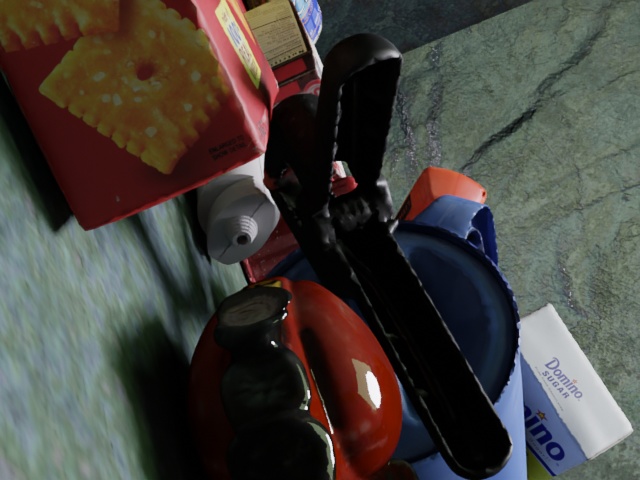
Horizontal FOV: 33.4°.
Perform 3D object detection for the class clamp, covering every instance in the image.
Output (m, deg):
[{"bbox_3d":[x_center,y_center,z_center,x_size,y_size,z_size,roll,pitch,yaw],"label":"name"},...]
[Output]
[{"bbox_3d":[0.010,-0.019,0.435,0.210,0.036,0.164,-131,-158,-62],"label":"clamp"}]

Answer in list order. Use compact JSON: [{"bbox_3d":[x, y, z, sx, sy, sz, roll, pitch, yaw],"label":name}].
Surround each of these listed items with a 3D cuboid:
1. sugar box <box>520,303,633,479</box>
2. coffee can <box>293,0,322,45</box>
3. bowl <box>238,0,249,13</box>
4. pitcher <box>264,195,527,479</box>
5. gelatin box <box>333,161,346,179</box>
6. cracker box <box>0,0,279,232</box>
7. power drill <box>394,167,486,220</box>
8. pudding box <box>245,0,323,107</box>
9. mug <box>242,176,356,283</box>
[{"bbox_3d":[0.122,0.119,0.702,0.093,0.048,0.176,59,-25,15],"label":"sugar box"},{"bbox_3d":[-0.063,-0.238,0.991,0.140,0.103,0.103,61,9,-61],"label":"coffee can"},{"bbox_3d":[-0.081,-0.160,0.710,0.162,0.055,0.162,-23,91,-86],"label":"bowl"},{"bbox_3d":[0.056,0.100,0.582,0.243,0.149,0.145,68,0,-53],"label":"pitcher"},{"bbox_3d":[-0.015,-0.033,0.778,0.030,0.073,0.089,57,13,-63],"label":"gelatin box"},{"bbox_3d":[-0.086,-0.126,0.376,0.164,0.072,0.213,-94,161,-77],"label":"cracker box"},{"bbox_3d":[0.069,0.036,0.752,0.185,0.057,0.187,117,-4,-47],"label":"power drill"},{"bbox_3d":[-0.044,-0.090,0.592,0.113,0.090,0.039,-105,171,-59],"label":"pudding box"},{"bbox_3d":[-0.005,0.001,0.686,0.093,0.081,0.117,62,8,-54],"label":"mug"}]
